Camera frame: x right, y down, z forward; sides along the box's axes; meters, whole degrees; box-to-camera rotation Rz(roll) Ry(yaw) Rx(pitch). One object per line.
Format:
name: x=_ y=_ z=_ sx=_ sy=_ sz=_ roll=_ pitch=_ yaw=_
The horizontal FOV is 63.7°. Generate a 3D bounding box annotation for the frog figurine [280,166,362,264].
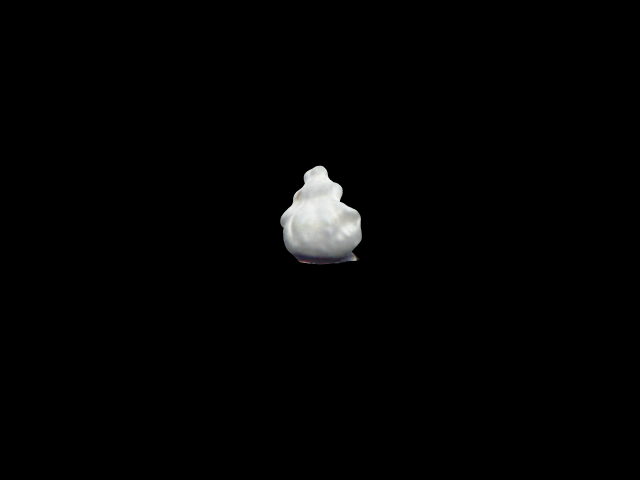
frog figurine: x=0.003 y=-0.043 z=0.850 sx=0.137 sy=0.159 sz=0.123 roll=4 pitch=7 yaw=32
